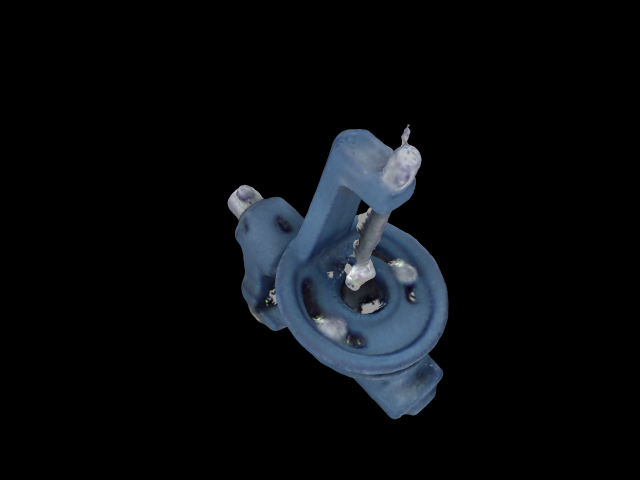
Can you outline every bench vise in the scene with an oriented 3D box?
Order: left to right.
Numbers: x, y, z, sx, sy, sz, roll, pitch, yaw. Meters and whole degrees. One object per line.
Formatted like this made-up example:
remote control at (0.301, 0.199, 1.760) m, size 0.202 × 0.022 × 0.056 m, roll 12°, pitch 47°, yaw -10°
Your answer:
bench vise at (-0.002, 0.009, 0.393) m, size 0.207 × 0.220 × 0.122 m, roll 21°, pitch 49°, yaw 20°
